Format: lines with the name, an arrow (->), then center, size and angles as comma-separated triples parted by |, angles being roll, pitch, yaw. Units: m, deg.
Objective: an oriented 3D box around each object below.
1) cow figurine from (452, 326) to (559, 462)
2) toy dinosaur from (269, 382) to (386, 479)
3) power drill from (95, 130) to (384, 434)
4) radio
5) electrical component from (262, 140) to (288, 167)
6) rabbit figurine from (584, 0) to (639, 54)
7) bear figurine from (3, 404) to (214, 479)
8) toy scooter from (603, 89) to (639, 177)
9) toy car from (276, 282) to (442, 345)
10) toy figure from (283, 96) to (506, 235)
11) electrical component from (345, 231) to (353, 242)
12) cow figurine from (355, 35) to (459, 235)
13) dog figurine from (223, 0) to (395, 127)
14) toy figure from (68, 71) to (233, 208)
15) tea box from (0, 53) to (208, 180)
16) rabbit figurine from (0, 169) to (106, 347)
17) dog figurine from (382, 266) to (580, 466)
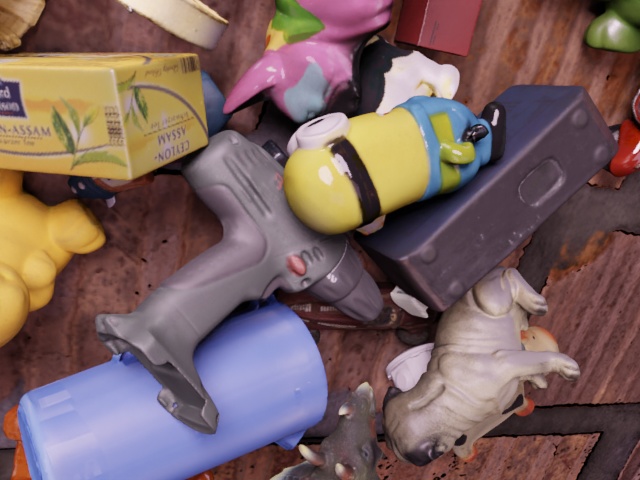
cow figurine -> 0.215, 0.179, 0.680 | 0.195, 0.086, 0.127 | -41, 127, 5
toy dinosaur -> -0.035, 0.335, 0.600 | 0.192, 0.131, 0.404 | 10, 126, -51
power drill -> -0.051, 0.045, 0.427 | 0.207, 0.086, 0.231 | -48, 117, -26
radio -> 0.149, -0.045, 0.504 | 0.229, 0.131, 0.073 | -44, 110, -1
electrical component -> -0.056, -0.052, 0.494 | 0.119, 0.048, 0.075 | 38, 99, -29
rabbit figurine -> 0.270, -0.254, 0.459 | 0.170, 0.121, 0.159 | 9, 105, -24
bear figurine -> -0.198, 0.216, 0.536 | 0.196, 0.132, 0.120 | 7, 78, -14
toy scooter -> 0.379, -0.134, 0.545 | 0.075, 0.135, 0.183 | 28, 103, -26
toy car -> 0.050, 0.075, 0.591 | 0.202, 0.053, 0.089 | 2, 118, -20
toy figure -> 0.059, -0.061, 0.413 | 0.180, 0.089, 0.082 | -11, 156, -18
electrical component -> -0.001, -0.002, 0.552 | 0.063, 0.021, 0.094 | 35, 100, -29
cow figurine -> 0.047, -0.092, 0.489 | 0.098, 0.068, 0.167 | 22, 97, -15
dog figurine -> -0.012, -0.195, 0.404 | 0.191, 0.108, 0.219 | 42, 110, -10
toy figure -> -0.147, -0.082, 0.448 | 0.154, 0.058, 0.064 | -34, 82, 2
tea box -> -0.175, -0.090, 0.366 | 0.170, 0.098, 0.068 | 8, 116, 18
rabbit figurine -> -0.258, 0.026, 0.397 | 0.162, 0.173, 0.121 | -40, 124, -1
dog figurine -> 0.134, 0.119, 0.557 | 0.191, 0.172, 0.121 | -19, 150, -9
